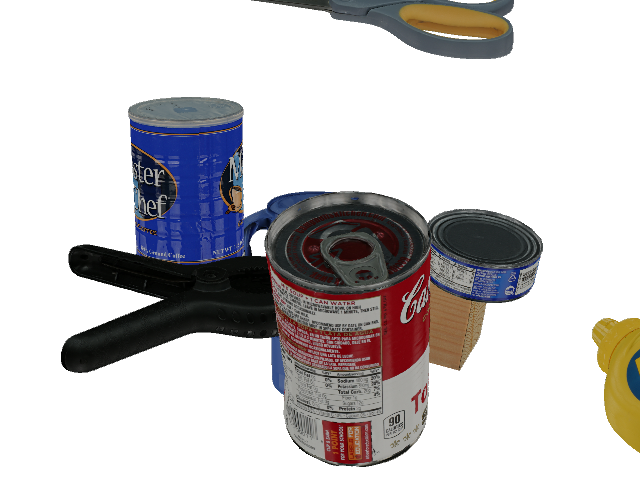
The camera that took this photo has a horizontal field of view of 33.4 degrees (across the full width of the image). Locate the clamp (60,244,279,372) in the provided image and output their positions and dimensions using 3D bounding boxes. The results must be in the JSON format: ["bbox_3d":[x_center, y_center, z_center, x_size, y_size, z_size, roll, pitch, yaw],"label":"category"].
[{"bbox_3d":[-0.086,0.036,0.767,0.209,0.036,0.165,-5,25,-16],"label":"clamp"}]

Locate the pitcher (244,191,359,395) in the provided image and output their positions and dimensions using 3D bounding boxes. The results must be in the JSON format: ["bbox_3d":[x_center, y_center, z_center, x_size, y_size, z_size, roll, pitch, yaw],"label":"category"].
[{"bbox_3d":[-0.012,0.068,1.288,0.149,0.243,0.144,11,19,25],"label":"pitcher"}]

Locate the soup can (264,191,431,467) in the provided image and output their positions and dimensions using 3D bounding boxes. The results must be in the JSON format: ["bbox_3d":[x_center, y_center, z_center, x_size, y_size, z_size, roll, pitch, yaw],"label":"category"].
[{"bbox_3d":[0.013,0.040,0.461,0.068,0.102,0.068,-2,35,2],"label":"soup can"}]

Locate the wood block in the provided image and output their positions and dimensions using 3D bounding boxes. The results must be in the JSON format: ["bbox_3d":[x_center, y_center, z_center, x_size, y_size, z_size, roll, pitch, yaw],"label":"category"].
[{"bbox_3d":[0.059,0.050,1.082,0.206,0.091,0.090,14,24,18],"label":"wood block"}]

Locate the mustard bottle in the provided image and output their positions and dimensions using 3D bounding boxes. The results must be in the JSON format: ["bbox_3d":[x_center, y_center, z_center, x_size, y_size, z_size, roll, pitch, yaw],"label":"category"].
[{"bbox_3d":[0.221,0.098,0.611,0.096,0.058,0.192,-18,31,-17],"label":"mustard bottle"}]

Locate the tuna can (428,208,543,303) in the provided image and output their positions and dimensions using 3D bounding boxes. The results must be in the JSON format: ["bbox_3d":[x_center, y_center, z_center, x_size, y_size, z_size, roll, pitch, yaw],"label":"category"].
[{"bbox_3d":[0.119,0.011,0.788,0.086,0.034,0.086,5,29,-3],"label":"tuna can"}]

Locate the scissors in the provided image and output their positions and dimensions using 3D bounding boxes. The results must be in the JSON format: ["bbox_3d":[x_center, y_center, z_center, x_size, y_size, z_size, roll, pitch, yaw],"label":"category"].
[{"bbox_3d":[0.032,-0.153,0.668,0.202,0.016,0.096,21,44,25],"label":"scissors"}]

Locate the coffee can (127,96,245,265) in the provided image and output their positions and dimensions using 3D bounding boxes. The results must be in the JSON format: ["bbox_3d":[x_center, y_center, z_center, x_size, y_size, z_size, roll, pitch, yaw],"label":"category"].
[{"bbox_3d":[-0.121,-0.053,0.975,0.103,0.140,0.103,0,19,0],"label":"coffee can"}]
